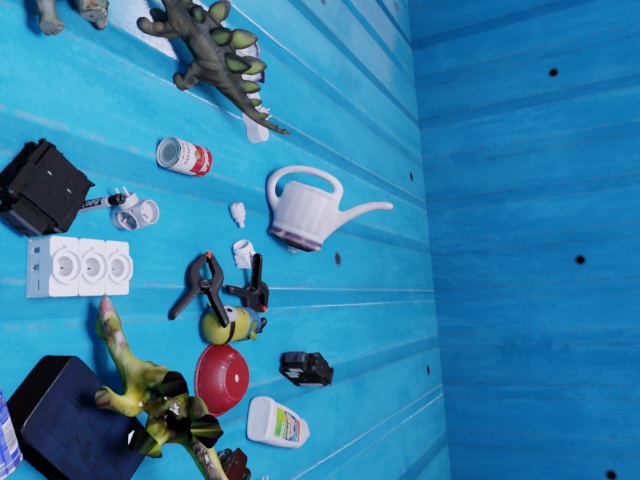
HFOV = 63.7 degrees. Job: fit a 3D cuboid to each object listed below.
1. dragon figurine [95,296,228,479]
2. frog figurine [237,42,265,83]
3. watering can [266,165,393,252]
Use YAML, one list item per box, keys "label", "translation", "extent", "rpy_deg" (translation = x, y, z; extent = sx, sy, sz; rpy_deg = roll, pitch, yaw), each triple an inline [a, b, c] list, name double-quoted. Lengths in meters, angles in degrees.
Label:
- label: "dragon figurine"
  translation: [-0.253, 0.272, 0.865]
  extent: [0.407, 0.123, 0.243]
  rpy_deg: [58, -13, -13]
- label: "frog figurine"
  translation: [-0.230, -0.433, 1.272]
  extent: [0.160, 0.123, 0.136]
  rpy_deg: [-7, 99, -28]
- label: "watering can"
  translation: [0.004, -0.070, 1.400]
  extent: [0.104, 0.348, 0.224]
  rpy_deg: [27, 84, -82]
